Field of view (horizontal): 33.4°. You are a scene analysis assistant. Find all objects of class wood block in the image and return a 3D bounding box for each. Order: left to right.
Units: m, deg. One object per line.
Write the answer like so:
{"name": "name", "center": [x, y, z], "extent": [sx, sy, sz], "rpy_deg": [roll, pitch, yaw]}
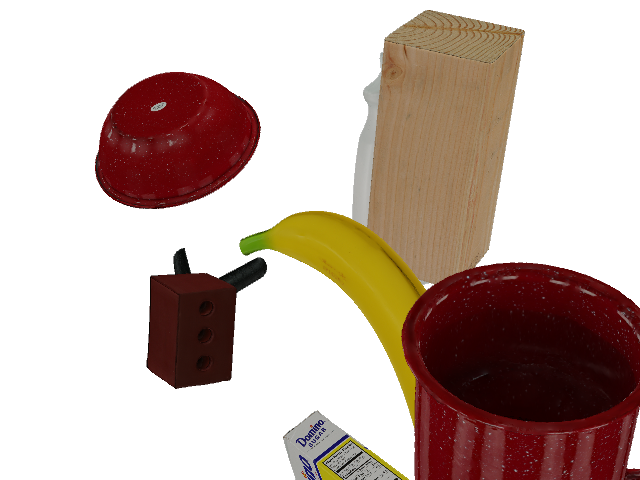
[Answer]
{"name": "wood block", "center": [0.101, -0.075, 0.898], "extent": [0.091, 0.206, 0.090], "rpy_deg": [17, 34, 22]}

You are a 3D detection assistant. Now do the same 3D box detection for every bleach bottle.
{"name": "bleach bottle", "center": [0.075, -0.074, 1.130], "extent": [0.102, 0.251, 0.068], "rpy_deg": [-10, 23, -14]}

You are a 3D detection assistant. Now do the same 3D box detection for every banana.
{"name": "banana", "center": [0.034, 0.045, 0.613], "extent": [0.037, 0.070, 0.198], "rpy_deg": [-7, 49, -52]}

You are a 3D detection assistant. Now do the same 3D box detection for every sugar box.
{"name": "sugar box", "center": [0.046, 0.216, 0.840], "extent": [0.048, 0.093, 0.176], "rpy_deg": [-36, 41, -27]}

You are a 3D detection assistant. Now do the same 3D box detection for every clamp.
{"name": "clamp", "center": [-0.134, 0.065, 1.250], "extent": [0.120, 0.039, 0.171], "rpy_deg": [-4, 37, 15]}

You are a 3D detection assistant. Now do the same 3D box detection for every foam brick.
{"name": "foam brick", "center": [-0.102, 0.069, 0.839], "extent": [0.052, 0.078, 0.051], "rpy_deg": [-4, 14, -34]}

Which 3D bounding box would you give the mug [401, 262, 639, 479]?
{"name": "mug", "center": [0.089, 0.069, 0.406], "extent": [0.117, 0.081, 0.093], "rpy_deg": [5, 36, 11]}

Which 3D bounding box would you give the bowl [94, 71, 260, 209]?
{"name": "bowl", "center": [-0.140, -0.104, 0.978], "extent": [0.162, 0.162, 0.055], "rpy_deg": [0, -41, 17]}
